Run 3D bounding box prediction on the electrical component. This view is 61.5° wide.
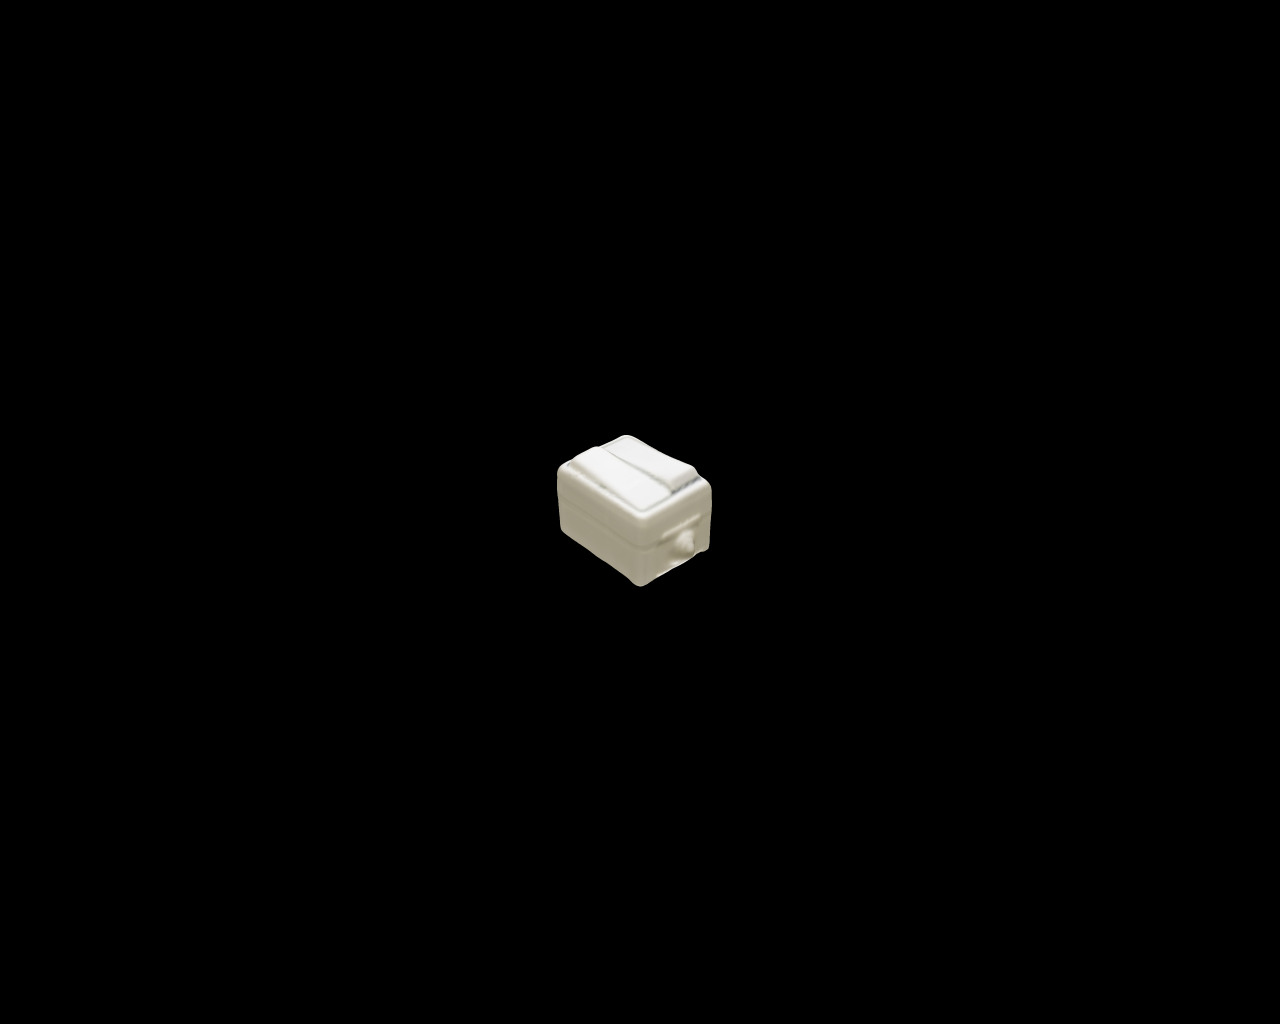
[{"bbox_3d":[0.001,-0.003,0.650,0.062,0.061,0.096,-27,44,-33],"label":"electrical component"}]
